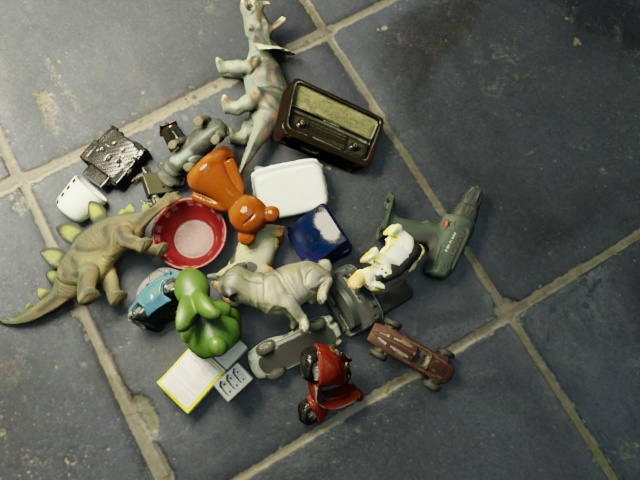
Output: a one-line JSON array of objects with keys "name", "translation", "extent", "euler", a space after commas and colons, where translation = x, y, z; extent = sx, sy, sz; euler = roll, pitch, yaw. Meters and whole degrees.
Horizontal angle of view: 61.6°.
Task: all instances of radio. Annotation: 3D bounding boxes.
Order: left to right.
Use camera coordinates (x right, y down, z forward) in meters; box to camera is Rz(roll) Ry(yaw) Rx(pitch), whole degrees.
[{"name": "radio", "translation": [0.017, -0.247, 1.196], "extent": [0.229, 0.073, 0.131], "euler": [20, 77, -17]}]

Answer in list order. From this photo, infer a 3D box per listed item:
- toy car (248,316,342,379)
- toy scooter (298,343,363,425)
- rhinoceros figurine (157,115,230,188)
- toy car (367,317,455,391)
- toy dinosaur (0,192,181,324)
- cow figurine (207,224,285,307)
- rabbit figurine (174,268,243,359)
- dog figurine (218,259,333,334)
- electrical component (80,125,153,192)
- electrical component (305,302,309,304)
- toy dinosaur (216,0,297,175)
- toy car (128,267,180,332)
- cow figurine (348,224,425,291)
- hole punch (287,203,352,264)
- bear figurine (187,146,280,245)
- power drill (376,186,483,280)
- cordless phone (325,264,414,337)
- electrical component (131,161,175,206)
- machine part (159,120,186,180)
[{"name": "toy car", "translation": [-0.051, 0.223, 1.119], "extent": [0.202, 0.056, 0.073], "euler": [-24, 102, -8]}, {"name": "toy scooter", "translation": [0.026, 0.288, 1.084], "extent": [0.135, 0.075, 0.183], "euler": [-2, 111, -14]}, {"name": "rhinoceros figurine", "translation": [-0.280, -0.191, 1.157], "extent": [0.190, 0.112, 0.073], "euler": [-43, 99, 12]}, {"name": "toy car", "translation": [0.192, 0.235, 1.109], "extent": [0.202, 0.053, 0.089], "euler": [32, 81, -12]}, {"name": "toy dinosaur", "translation": [-0.481, 0.048, 1.123], "extent": [0.471, 0.105, 0.199], "euler": [-43, 64, -3]}, {"name": "cow figurine", "translation": [-0.158, 0.050, 1.149], "extent": [0.127, 0.085, 0.195], "euler": [16, 74, 4]}, {"name": "rabbit figurine", "translation": [-0.235, 0.139, 1.030], "extent": [0.121, 0.159, 0.170], "euler": [-25, 98, -2]}, {"name": "dog figurine", "translation": [-0.086, 0.076, 1.069], "extent": [0.190, 0.121, 0.172], "euler": [35, 66, -15]}, {"name": "electrical component", "translation": [-0.466, -0.176, 1.212], "extent": [0.115, 0.058, 0.134], "euler": [34, 77, 9]}, {"name": "electrical component", "translation": [-0.044, 0.111, 1.168], "extent": [0.094, 0.021, 0.063], "euler": [-35, 80, -11]}, {"name": "toy dinosaur", "translation": [-0.133, -0.339, 1.235], "extent": [0.192, 0.131, 0.404], "euler": [-10, 83, -3]}, {"name": "toy car", "translation": [-0.326, 0.114, 1.129], "extent": [0.162, 0.109, 0.103], "euler": [-33, 54, 2]}, {"name": "cow figurine", "translation": [0.135, 0.053, 1.101], "extent": [0.098, 0.068, 0.167], "euler": [42, 81, -5]}, {"name": "hole punch", "translation": [-0.002, -0.004, 1.158], "extent": [0.116, 0.092, 0.142], "euler": [-31, 72, -5]}, {"name": "bear figurine", "translation": [-0.180, -0.093, 1.127], "extent": [0.196, 0.132, 0.120], "euler": [42, 100, -9]}, {"name": "power drill", "translation": [0.237, -0.040, 1.190], "extent": [0.207, 0.086, 0.232], "euler": [20, 79, -4]}, {"name": "cordless phone", "translation": [0.104, 0.107, 1.155], "extent": [0.184, 0.088, 0.146], "euler": [-28, 78, -19]}, {"name": "electrical component", "translation": [-0.374, -0.122, 1.209], "extent": [0.078, 0.045, 0.102], "euler": [-20, 79, -35]}, {"name": "machine part", "translation": [-0.317, -0.211, 1.235], "extent": [0.084, 0.039, 0.139], "euler": [-37, 82, -1]}]
